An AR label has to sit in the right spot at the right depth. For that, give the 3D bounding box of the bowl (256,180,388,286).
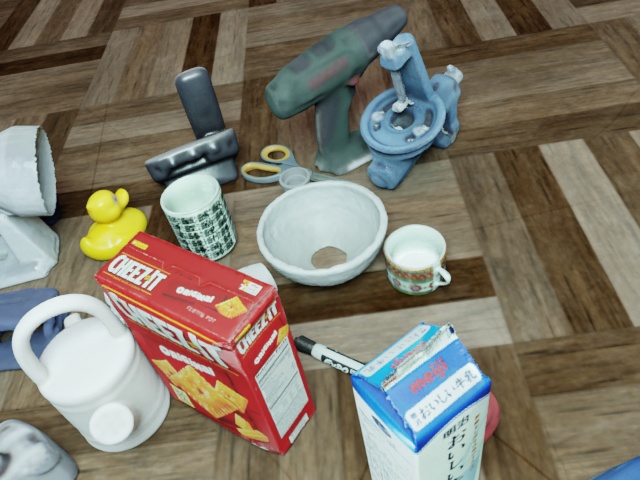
[{"bbox_3d":[0.007,0.003,0.737,0.167,0.075,0.167,-6,46,6],"label":"bowl"}]

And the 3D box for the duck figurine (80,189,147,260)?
[{"bbox_3d":[-0.306,-0.029,0.824,0.077,0.086,0.105,21,54,29],"label":"duck figurine"}]

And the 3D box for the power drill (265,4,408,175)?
[{"bbox_3d":[0.036,-0.209,0.840,0.230,0.209,0.075,-29,48,-16],"label":"power drill"}]

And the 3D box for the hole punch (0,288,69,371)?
[{"bbox_3d":[-0.386,0.099,0.714,0.108,0.091,0.101,-9,46,4],"label":"hole punch"}]

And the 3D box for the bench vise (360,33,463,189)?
[{"bbox_3d":[0.126,-0.208,0.812,0.121,0.220,0.207,11,50,21],"label":"bench vise"}]

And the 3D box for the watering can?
[{"bbox_3d":[-0.226,0.131,0.578,0.172,0.194,0.101,22,55,29],"label":"watering can"}]

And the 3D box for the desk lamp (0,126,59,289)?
[{"bbox_3d":[-0.435,-0.043,0.774,0.203,0.214,0.117,-16,46,-4],"label":"desk lamp"}]

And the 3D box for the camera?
[{"bbox_3d":[-0.348,0.232,0.572,0.136,0.101,0.143,28,58,32],"label":"camera"}]

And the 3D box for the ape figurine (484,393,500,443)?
[{"bbox_3d":[0.136,0.158,0.549,0.076,0.092,0.078,-5,46,7],"label":"ape figurine"}]

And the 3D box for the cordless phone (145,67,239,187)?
[{"bbox_3d":[-0.205,-0.165,0.864,0.148,0.185,0.094,-26,47,-13],"label":"cordless phone"}]

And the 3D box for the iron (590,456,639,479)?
[{"bbox_3d":[0.248,0.216,0.436,0.259,0.142,0.118,-33,49,-19],"label":"iron"}]

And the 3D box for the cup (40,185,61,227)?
[{"bbox_3d":[-0.453,-0.058,0.876,0.118,0.095,0.091,-24,47,-11],"label":"cup"}]
